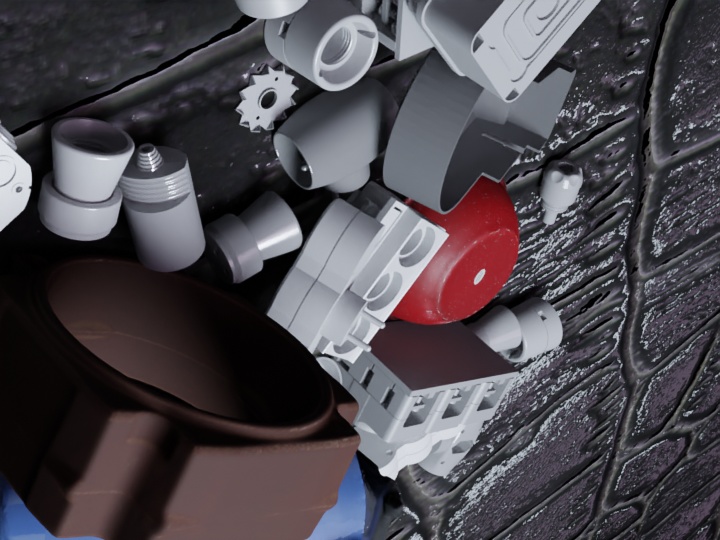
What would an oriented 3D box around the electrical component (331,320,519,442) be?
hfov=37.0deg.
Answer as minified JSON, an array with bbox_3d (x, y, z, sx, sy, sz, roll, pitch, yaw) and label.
[{"bbox_3d":[0.052,0.094,0.937,0.150,0.089,0.061,-3,126,-48],"label":"electrical component"}]

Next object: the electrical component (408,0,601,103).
[{"bbox_3d":[0.092,-0.167,0.633,0.113,0.057,0.078,-50,147,2],"label":"electrical component"}]

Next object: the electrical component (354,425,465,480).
[{"bbox_3d":[0.042,0.142,1.008,0.138,0.052,0.073,-32,143,-22],"label":"electrical component"}]

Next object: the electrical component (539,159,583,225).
[{"bbox_3d":[0.178,-0.068,0.968,0.035,0.035,0.061,-23,141,-33],"label":"electrical component"}]

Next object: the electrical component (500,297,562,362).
[{"bbox_3d":[0.164,0.060,1.065,0.047,0.055,0.055,-21,138,-30],"label":"electrical component"}]

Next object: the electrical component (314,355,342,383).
[{"bbox_3d":[-0.057,0.082,0.813,0.043,0.081,0.043,-6,99,-44],"label":"electrical component"}]

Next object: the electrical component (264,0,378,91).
[{"bbox_3d":[-0.022,-0.141,0.652,0.055,0.047,0.055,-30,142,-26],"label":"electrical component"}]

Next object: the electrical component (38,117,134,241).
[{"bbox_3d":[-0.153,-0.050,0.597,0.045,0.045,0.055,-11,132,-43],"label":"electrical component"}]

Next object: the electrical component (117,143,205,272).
[{"bbox_3d":[-0.120,-0.042,0.644,0.043,0.043,0.081,-32,143,-24],"label":"electrical component"}]

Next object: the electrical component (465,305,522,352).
[{"bbox_3d":[0.116,0.065,1.027,0.065,0.044,0.044,-22,139,-27],"label":"electrical component"}]

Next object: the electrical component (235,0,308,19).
[{"bbox_3d":[-0.040,-0.189,0.586,0.079,0.044,0.077,-35,145,-19],"label":"electrical component"}]

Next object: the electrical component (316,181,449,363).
[{"bbox_3d":[0.000,0.000,0.806,0.121,0.063,0.079,-54,147,8],"label":"electrical component"}]

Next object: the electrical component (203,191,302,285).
[{"bbox_3d":[-0.073,-0.021,0.718,0.055,0.045,0.045,-32,143,-23],"label":"electrical component"}]

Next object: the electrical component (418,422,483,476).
[{"bbox_3d":[0.079,0.165,1.082,0.079,0.043,0.077,6,120,-51],"label":"electrical component"}]

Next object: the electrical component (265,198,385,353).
[{"bbox_3d":[-0.019,0.028,0.740,0.138,0.074,0.052,-59,175,8],"label":"electrical component"}]

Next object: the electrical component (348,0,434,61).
[{"bbox_3d":[0.079,-0.220,0.676,0.186,0.060,0.105,-28,142,-28],"label":"electrical component"}]

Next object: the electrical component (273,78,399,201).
[{"bbox_3d":[-0.013,-0.079,0.729,0.077,0.043,0.079,-34,144,-21],"label":"electrical component"}]

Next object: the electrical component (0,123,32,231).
[{"bbox_3d":[-0.207,-0.049,0.529,0.080,0.051,0.080,-30,143,-26],"label":"electrical component"}]
